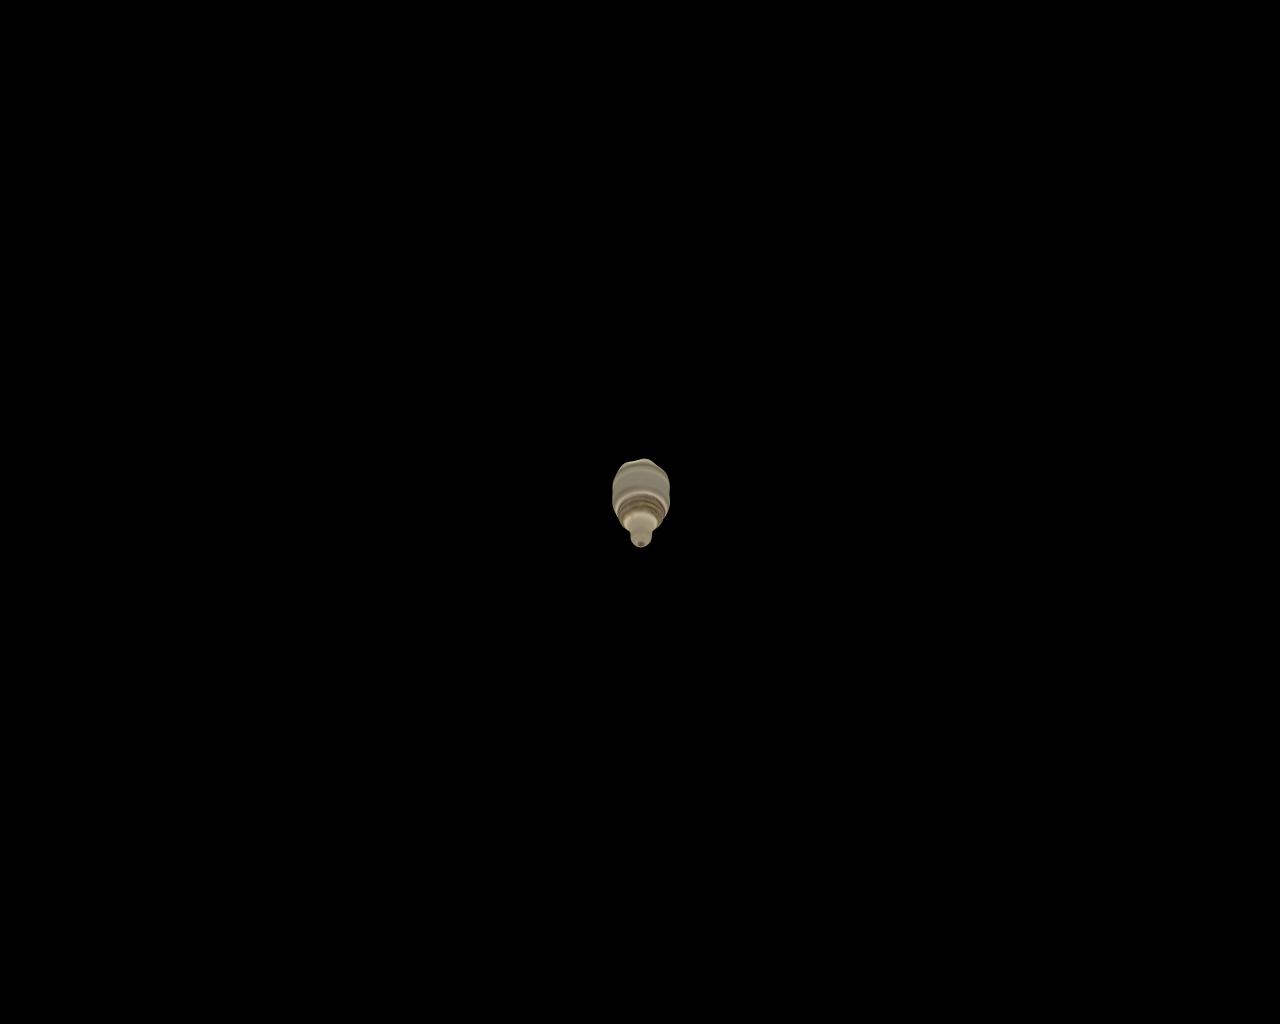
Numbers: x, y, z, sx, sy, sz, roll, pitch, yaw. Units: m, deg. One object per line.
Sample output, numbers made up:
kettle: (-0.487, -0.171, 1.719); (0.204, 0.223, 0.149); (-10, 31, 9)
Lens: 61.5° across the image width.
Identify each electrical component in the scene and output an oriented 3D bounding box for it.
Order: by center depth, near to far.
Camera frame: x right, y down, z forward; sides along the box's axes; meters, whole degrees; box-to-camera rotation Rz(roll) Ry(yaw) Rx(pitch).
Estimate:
electrical component: (0.001, -0.003, 0.650); (0.035, 0.061, 0.035); (0, -44, 0)
